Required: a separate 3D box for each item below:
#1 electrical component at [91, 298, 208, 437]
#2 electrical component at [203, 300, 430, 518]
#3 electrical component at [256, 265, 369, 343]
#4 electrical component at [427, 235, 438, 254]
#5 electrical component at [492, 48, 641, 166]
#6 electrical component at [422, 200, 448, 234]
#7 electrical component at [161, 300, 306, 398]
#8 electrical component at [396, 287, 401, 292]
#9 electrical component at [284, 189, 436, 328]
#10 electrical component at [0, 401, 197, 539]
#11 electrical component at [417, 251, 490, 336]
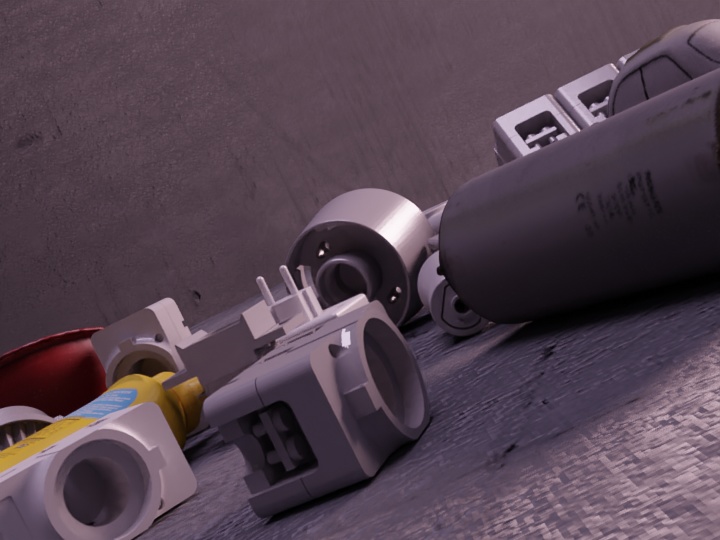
[{"bbox_3d":[-0.138,0.071,0.733,0.050,0.089,0.056,-26,3,9],"label":"electrical component"},{"bbox_3d":[-0.010,0.050,0.420,0.056,0.050,0.089,-25,3,21],"label":"electrical component"},{"bbox_3d":[-0.039,0.035,0.670,0.083,0.075,0.047,-25,4,27],"label":"electrical component"},{"bbox_3d":[0.090,-0.014,0.684,0.076,0.047,0.083,-26,3,-2],"label":"electrical component"},{"bbox_3d":[0.180,-0.097,0.787,0.150,0.089,0.061,-26,48,-2],"label":"electrical component"},{"bbox_3d":[0.064,-0.020,0.880,0.095,0.059,0.054,-23,4,43],"label":"electrical component"},{"bbox_3d":[-0.067,0.058,0.619,0.081,0.063,0.042,-25,2,15],"label":"electrical component"},{"bbox_3d":[0.023,0.018,0.781,0.040,0.040,0.046,-25,9,28],"label":"electrical component"},{"bbox_3d":[0.000,0.000,0.734,0.099,0.099,0.064,-25,10,27],"label":"electrical component"},{"bbox_3d":[-0.128,0.103,0.497,0.089,0.050,0.056,-28,4,-36],"label":"electrical component"},{"bbox_3d":[0.055,0.013,0.595,0.044,0.044,0.065,-26,8,6],"label":"electrical component"}]
